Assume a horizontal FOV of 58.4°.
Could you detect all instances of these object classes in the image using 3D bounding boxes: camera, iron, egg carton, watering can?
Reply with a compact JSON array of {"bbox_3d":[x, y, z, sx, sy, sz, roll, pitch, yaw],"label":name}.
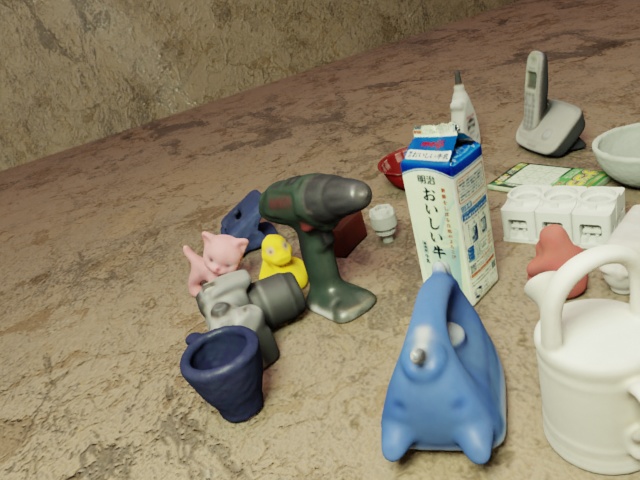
[{"bbox_3d":[-0.088,0.093,0.775,0.137,0.101,0.142,-22,26,-13],"label":"camera"},{"bbox_3d":[0.124,0.098,0.591,0.118,0.142,0.258,-6,27,20],"label":"iron"},{"bbox_3d":[0.408,0.011,0.687,0.107,0.069,0.151,10,35,42],"label":"egg carton"},{"bbox_3d":[0.229,0.089,0.487,0.101,0.194,0.172,-27,27,-21],"label":"watering can"}]

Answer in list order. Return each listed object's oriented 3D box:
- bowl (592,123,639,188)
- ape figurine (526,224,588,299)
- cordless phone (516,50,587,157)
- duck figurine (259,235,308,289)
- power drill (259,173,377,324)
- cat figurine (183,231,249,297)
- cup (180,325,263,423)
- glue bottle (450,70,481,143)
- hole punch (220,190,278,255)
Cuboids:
[{"bbox_3d":[0.518,-0.126,0.897,0.167,0.075,0.167,-13,25,7],"label":"bowl"},{"bbox_3d":[0.293,0.021,0.708,0.077,0.092,0.076,-14,25,5],"label":"ape figurine"},{"bbox_3d":[0.433,-0.261,1.091,0.094,0.185,0.147,-20,26,-8],"label":"cordless phone"},{"bbox_3d":[-0.066,0.030,0.907,0.077,0.086,0.104,-24,26,-15],"label":"duck figurine"},{"bbox_3d":[0.007,0.003,0.776,0.076,0.209,0.228,-32,30,-30],"label":"power drill"},{"bbox_3d":[-0.169,0.032,0.926,0.127,0.118,0.067,2,31,33],"label":"cat figurine"},{"bbox_3d":[-0.111,0.157,0.663,0.092,0.095,0.117,-34,31,-33],"label":"cup"},{"bbox_3d":[0.298,-0.269,1.201,0.037,0.173,0.078,5,33,38],"label":"glue bottle"},{"bbox_3d":[-0.139,-0.033,1.072,0.101,0.091,0.108,-21,26,-11],"label":"hole punch"}]
